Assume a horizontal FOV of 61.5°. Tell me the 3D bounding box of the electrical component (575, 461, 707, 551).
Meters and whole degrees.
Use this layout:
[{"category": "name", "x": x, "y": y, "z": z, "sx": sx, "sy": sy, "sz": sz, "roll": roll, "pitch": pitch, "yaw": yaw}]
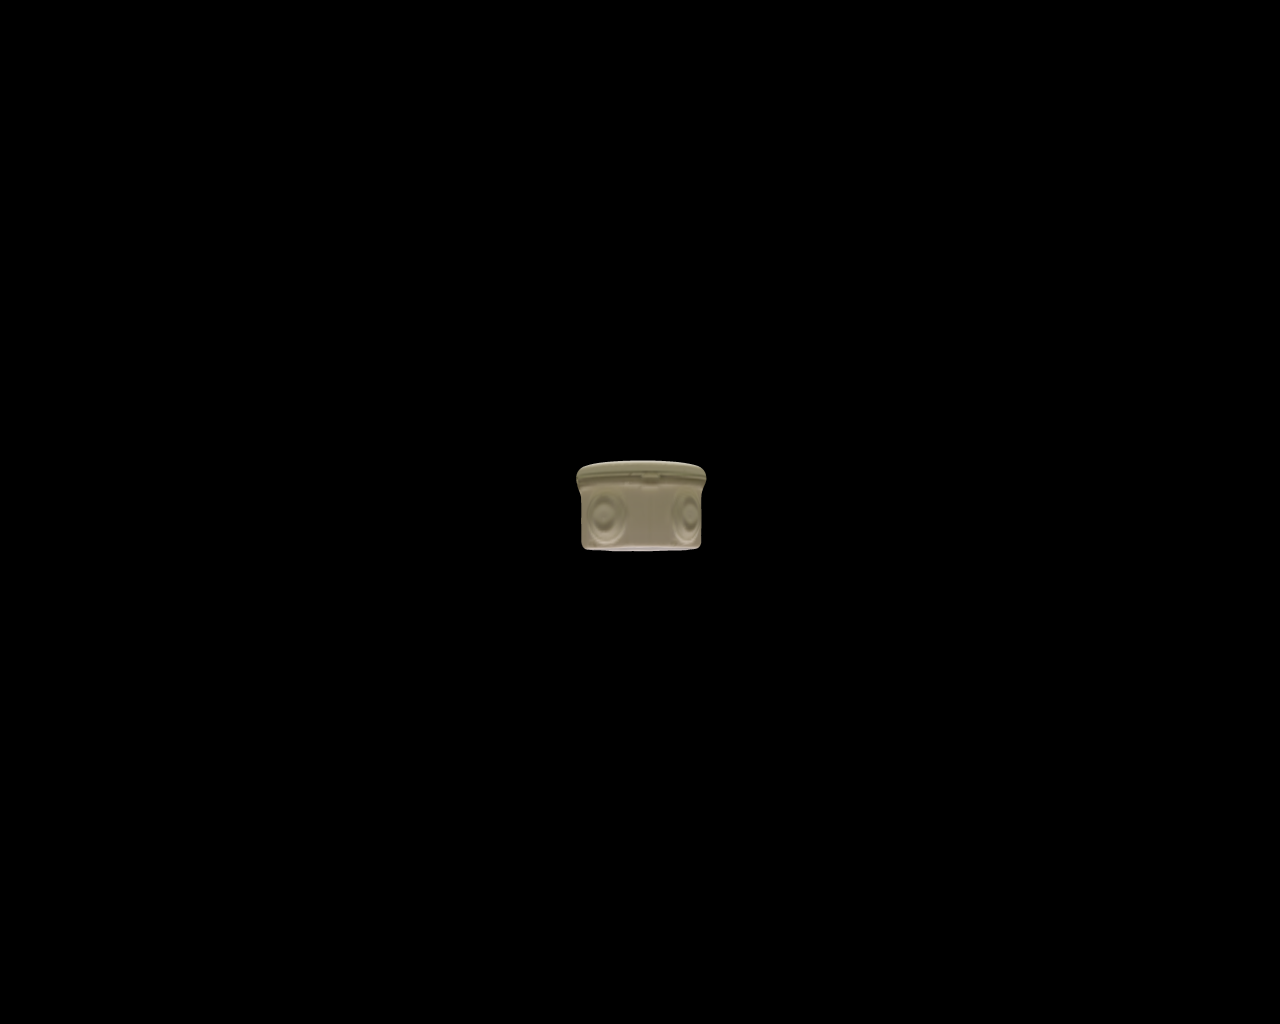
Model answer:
[{"category": "electrical component", "x": 0.001, "y": -0.003, "z": 0.650, "sx": 0.080, "sy": 0.051, "sz": 0.080, "roll": 0, "pitch": -4, "yaw": 0}]
